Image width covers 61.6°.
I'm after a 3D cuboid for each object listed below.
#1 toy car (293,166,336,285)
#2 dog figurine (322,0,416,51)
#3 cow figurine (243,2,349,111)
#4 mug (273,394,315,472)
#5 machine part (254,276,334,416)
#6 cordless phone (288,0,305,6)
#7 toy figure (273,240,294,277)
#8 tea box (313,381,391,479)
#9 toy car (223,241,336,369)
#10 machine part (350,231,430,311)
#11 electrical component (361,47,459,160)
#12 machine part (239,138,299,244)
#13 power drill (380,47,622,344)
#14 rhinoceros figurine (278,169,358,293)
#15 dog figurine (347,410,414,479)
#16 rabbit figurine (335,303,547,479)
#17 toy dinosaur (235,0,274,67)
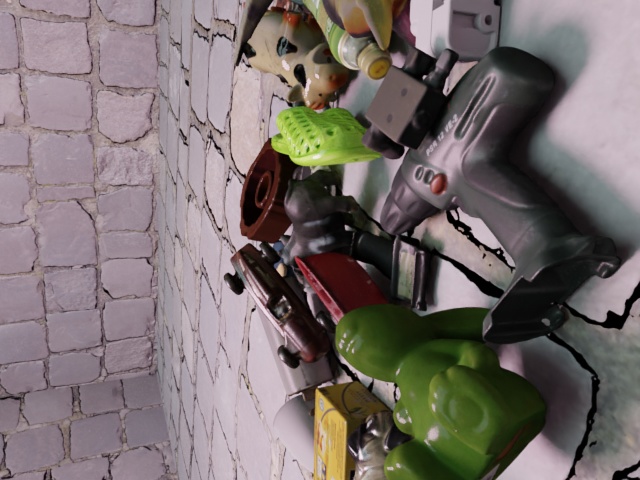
[{"bbox_3d":[-0.013,-0.029,0.802,0.074,0.056,0.201,-126,40,-62],"label":"toy car"},{"bbox_3d":[0.073,-0.294,0.501,0.192,0.108,0.219,-6,104,38],"label":"dog figurine"},{"bbox_3d":[-0.037,-0.252,0.751,0.195,0.085,0.127,34,126,38],"label":"cow figurine"},{"bbox_3d":[-0.015,0.309,0.817,0.107,0.081,0.109,38,124,48],"label":"mug"},{"bbox_3d":[-0.042,0.147,0.828,0.243,0.079,0.079,67,152,15],"label":"machine part"},{"bbox_3d":[-0.046,-0.431,0.733,0.147,0.089,0.184,31,136,10],"label":"cordless phone"},{"bbox_3d":[-0.059,0.078,0.918,0.058,0.064,0.154,6,95,40],"label":"toy figure"},{"bbox_3d":[0.039,0.284,0.701,0.098,0.068,0.169,-153,64,-63],"label":"tea box"},{"bbox_3d":[-0.061,0.089,0.776,0.202,0.089,0.053,51,-175,14],"label":"toy car"},{"bbox_3d":[0.081,0.025,0.615,0.139,0.039,0.084,-152,53,-61],"label":"machine part"},{"bbox_3d":[0.078,-0.117,0.467,0.078,0.045,0.102,46,116,51],"label":"electrical component"},{"bbox_3d":[-0.080,-0.081,0.903,0.179,0.056,0.179,-43,39,49],"label":"machine part"},{"bbox_3d":[0.134,-0.021,0.448,0.231,0.086,0.207,116,151,-44],"label":"power drill"},{"bbox_3d":[-0.001,-0.002,0.702,0.190,0.112,0.073,83,162,-48],"label":"rhinoceros figurine"},{"bbox_3d":[0.079,0.309,0.618,0.172,0.121,0.190,65,-138,-55],"label":"dog figurine"},{"bbox_3d":[0.095,0.104,0.445,0.170,0.159,0.121,40,129,35],"label":"rabbit figurine"},{"bbox_3d":[-0.052,-0.413,0.605,0.192,0.131,0.404,5,121,26],"label":"toy dinosaur"}]
